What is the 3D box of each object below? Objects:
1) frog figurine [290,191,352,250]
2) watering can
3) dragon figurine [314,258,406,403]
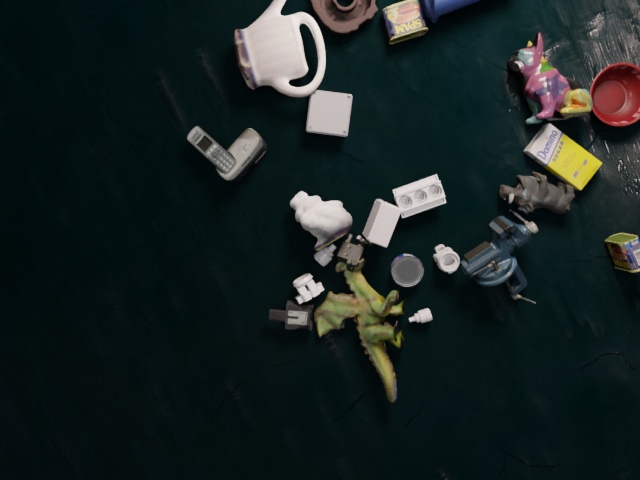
[{"bbox_3d":[0.004,-0.068,1.342,0.139,0.121,0.160,-29,87,-30],"label":"frog figurine"},{"bbox_3d":[-0.113,-0.521,1.302,0.224,0.104,0.348,-14,89,2],"label":"watering can"},{"bbox_3d":[0.104,0.229,1.395,0.243,0.122,0.409,5,94,17],"label":"dragon figurine"}]
